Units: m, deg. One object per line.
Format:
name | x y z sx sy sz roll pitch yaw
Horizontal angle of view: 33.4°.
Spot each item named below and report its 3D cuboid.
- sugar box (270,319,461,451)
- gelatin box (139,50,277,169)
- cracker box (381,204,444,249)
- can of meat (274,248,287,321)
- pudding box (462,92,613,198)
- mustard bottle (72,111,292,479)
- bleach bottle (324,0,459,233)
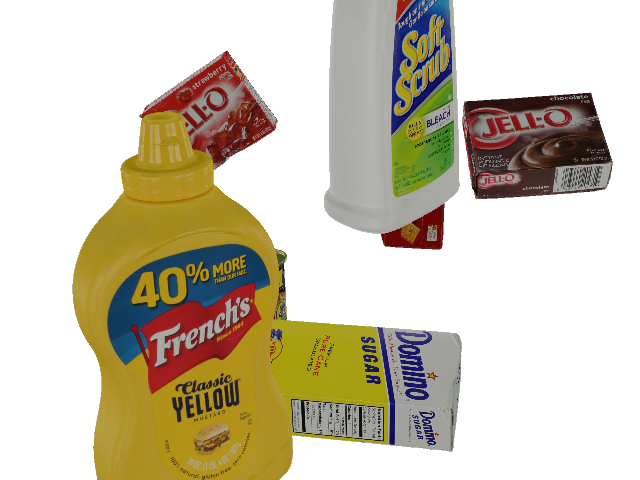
sugar box | 0.012 0.101 0.777 0.176 0.048 0.093 1 31 11
gelatin box | -0.092 -0.100 0.877 0.089 0.073 0.030 -32 17 15
cracker box | 0.099 -0.108 1.186 0.072 0.164 0.213 1 24 2
can of meat | -0.075 0.064 1.064 0.058 0.084 0.101 12 27 29
pudding box | 0.180 -0.081 0.902 0.113 0.090 0.039 -3 -42 1
mustard bottle | -0.065 0.035 0.500 0.096 0.192 0.058 -13 23 -24
bleach bottle | 0.045 -0.137 0.708 0.102 0.251 0.068 -28 36 -36
